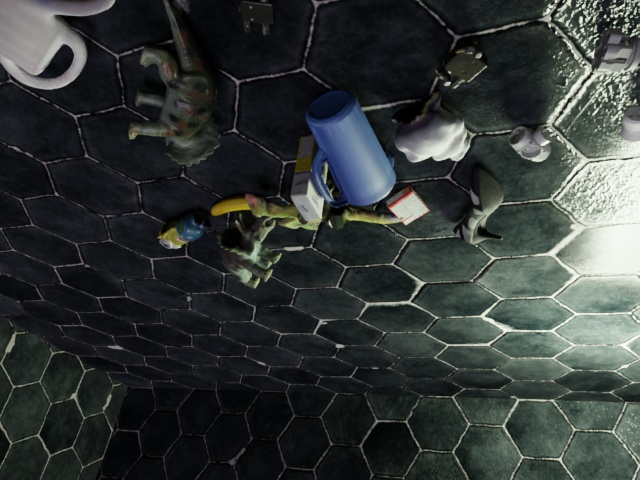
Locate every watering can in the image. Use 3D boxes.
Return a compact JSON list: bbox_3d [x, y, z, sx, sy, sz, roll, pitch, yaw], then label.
[{"bbox_3d":[-0.528,-0.405,0.946,0.222,0.106,0.343,34,140,-30],"label":"watering can"}]

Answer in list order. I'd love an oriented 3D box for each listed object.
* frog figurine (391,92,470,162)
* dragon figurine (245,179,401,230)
[{"bbox_3d":[0.233,-0.204,1.047,0.136,0.125,0.157,-35,117,22],"label":"frog figurine"},{"bbox_3d":[0.004,-0.068,1.350,0.409,0.123,0.241,11,168,-27],"label":"dragon figurine"}]
